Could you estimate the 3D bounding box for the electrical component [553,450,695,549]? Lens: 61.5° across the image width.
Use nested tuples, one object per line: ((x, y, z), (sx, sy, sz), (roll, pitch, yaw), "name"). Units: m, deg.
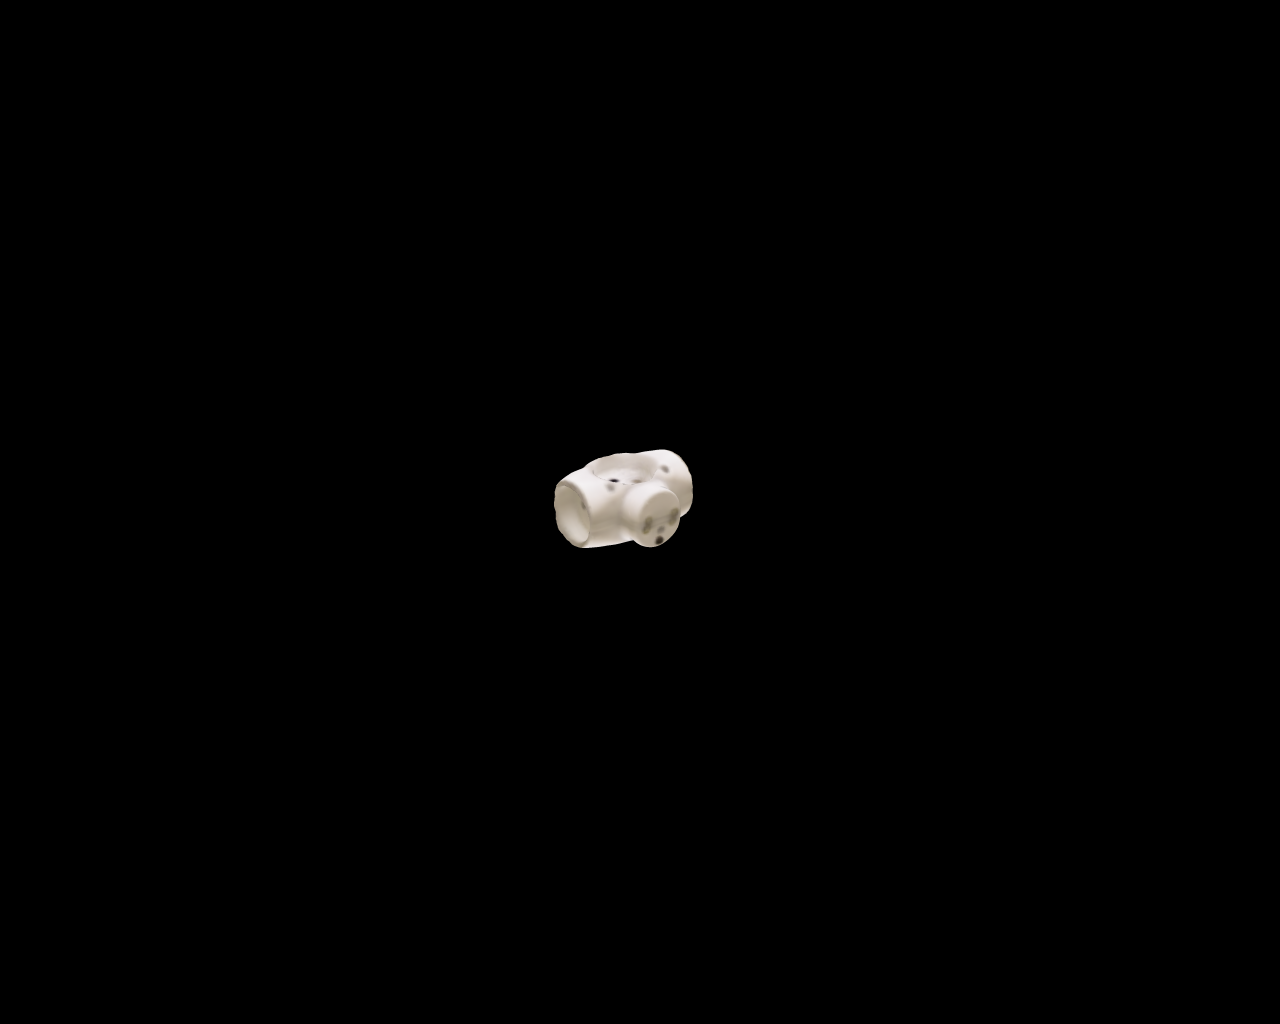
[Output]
((0.001, -0.003, 0.650), (0.077, 0.044, 0.079), (-18, 32, -31), "electrical component")
